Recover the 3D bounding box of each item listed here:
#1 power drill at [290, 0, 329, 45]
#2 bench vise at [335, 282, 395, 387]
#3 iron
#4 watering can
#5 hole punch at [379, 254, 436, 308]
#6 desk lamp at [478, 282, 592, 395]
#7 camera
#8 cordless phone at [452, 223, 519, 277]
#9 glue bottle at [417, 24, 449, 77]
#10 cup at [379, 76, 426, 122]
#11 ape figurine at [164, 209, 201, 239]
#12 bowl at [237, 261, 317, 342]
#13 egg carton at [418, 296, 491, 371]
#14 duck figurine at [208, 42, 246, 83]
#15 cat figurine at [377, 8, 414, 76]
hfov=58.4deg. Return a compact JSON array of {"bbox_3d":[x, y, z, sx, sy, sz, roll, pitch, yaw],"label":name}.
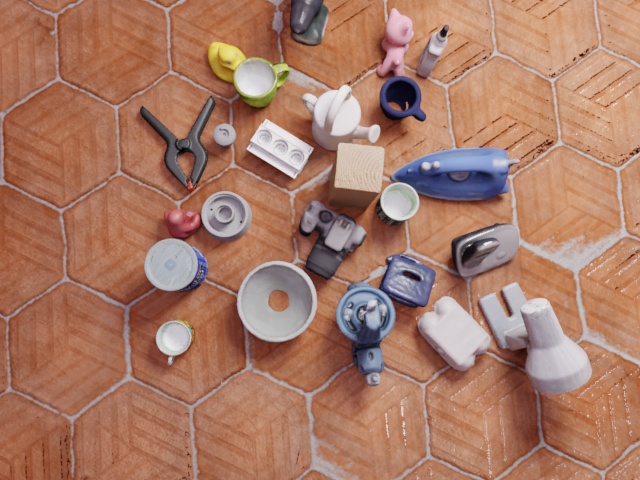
[{"bbox_3d":[-0.020,-0.504,1.213,0.075,0.208,0.230,13,84,-1],"label":"power drill"},{"bbox_3d":[0.109,0.183,1.145,0.121,0.219,0.207,-24,86,-5],"label":"bench vise"},{"bbox_3d":[0.290,-0.150,1.228,0.258,0.141,0.119,-3,84,-3],"label":"iron"},{"bbox_3d":[0.043,-0.260,1.199,0.173,0.194,0.101,8,84,-2],"label":"watering can"},{"bbox_3d":[0.187,0.085,1.224,0.108,0.091,0.101,23,84,0],"label":"hole punch"},{"bbox_3d":[0.433,0.195,1.164,0.118,0.213,0.203,-26,86,-5],"label":"desk lamp"},{"bbox_3d":[0.011,0.004,1.218,0.143,0.100,0.137,29,84,0],"label":"camera"},{"bbox_3d":[0.359,0.014,1.193,0.147,0.185,0.094,-23,86,-5],"label":"cordless phone"},{"bbox_3d":[0.251,-0.419,1.236,0.037,0.173,0.078,20,84,0],"label":"glue bottle"},{"bbox_3d":[0.181,-0.294,1.260,0.118,0.095,0.092,41,84,2],"label":"cup"},{"bbox_3d":[-0.296,-0.042,1.211,0.078,0.092,0.076,31,84,1],"label":"ape figurine"},{"bbox_3d":[-0.090,0.131,1.213,0.167,0.074,0.167,0,84,-3],"label":"bowl"},{"bbox_3d":[0.286,0.202,1.228,0.150,0.069,0.107,45,84,2],"label":"egg carton"},{"bbox_3d":[-0.204,-0.400,1.255,0.104,0.086,0.077,43,84,2],"label":"duck figurine"},{"bbox_3d":[0.171,-0.435,1.262,0.067,0.117,0.128,7,84,-2],"label":"cat figurine"}]
